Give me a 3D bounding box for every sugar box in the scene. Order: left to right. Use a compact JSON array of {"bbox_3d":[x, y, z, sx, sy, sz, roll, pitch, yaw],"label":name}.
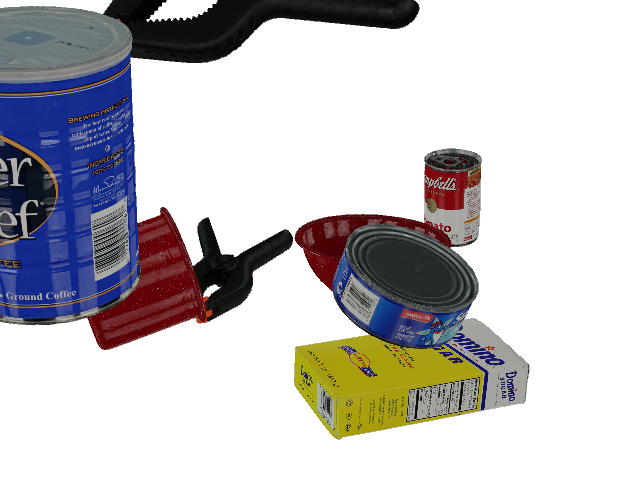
[{"bbox_3d":[0.076,0.112,0.897,0.176,0.048,0.093,-10,26,-20],"label":"sugar box"}]

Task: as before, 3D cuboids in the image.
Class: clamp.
[{"bbox_3d":[-0.100,0.032,1.252,0.120,0.039,0.171,-1,40,11],"label":"clamp"},{"bbox_3d":[-0.048,-0.171,0.724,0.210,0.165,0.036,-32,-18,-6],"label":"clamp"}]

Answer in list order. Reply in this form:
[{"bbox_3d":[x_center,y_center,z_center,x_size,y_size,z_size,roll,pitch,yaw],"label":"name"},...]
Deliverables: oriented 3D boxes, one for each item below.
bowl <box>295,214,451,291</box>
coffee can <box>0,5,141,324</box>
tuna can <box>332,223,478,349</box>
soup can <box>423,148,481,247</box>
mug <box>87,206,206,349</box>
[{"bbox_3d":[0.053,0.022,1.105,0.162,0.055,0.162,1,18,-1],"label":"bowl"},{"bbox_3d":[-0.149,-0.041,0.564,0.103,0.140,0.103,2,28,-1],"label":"coffee can"},{"bbox_3d":[0.051,0.028,0.657,0.086,0.034,0.086,15,31,-9],"label":"tuna can"},{"bbox_3d":[0.158,-0.052,1.286,0.068,0.102,0.068,-2,26,1],"label":"soup can"},{"bbox_3d":[-0.144,0.029,0.812,0.081,0.093,0.117,-20,18,-14],"label":"mug"}]
